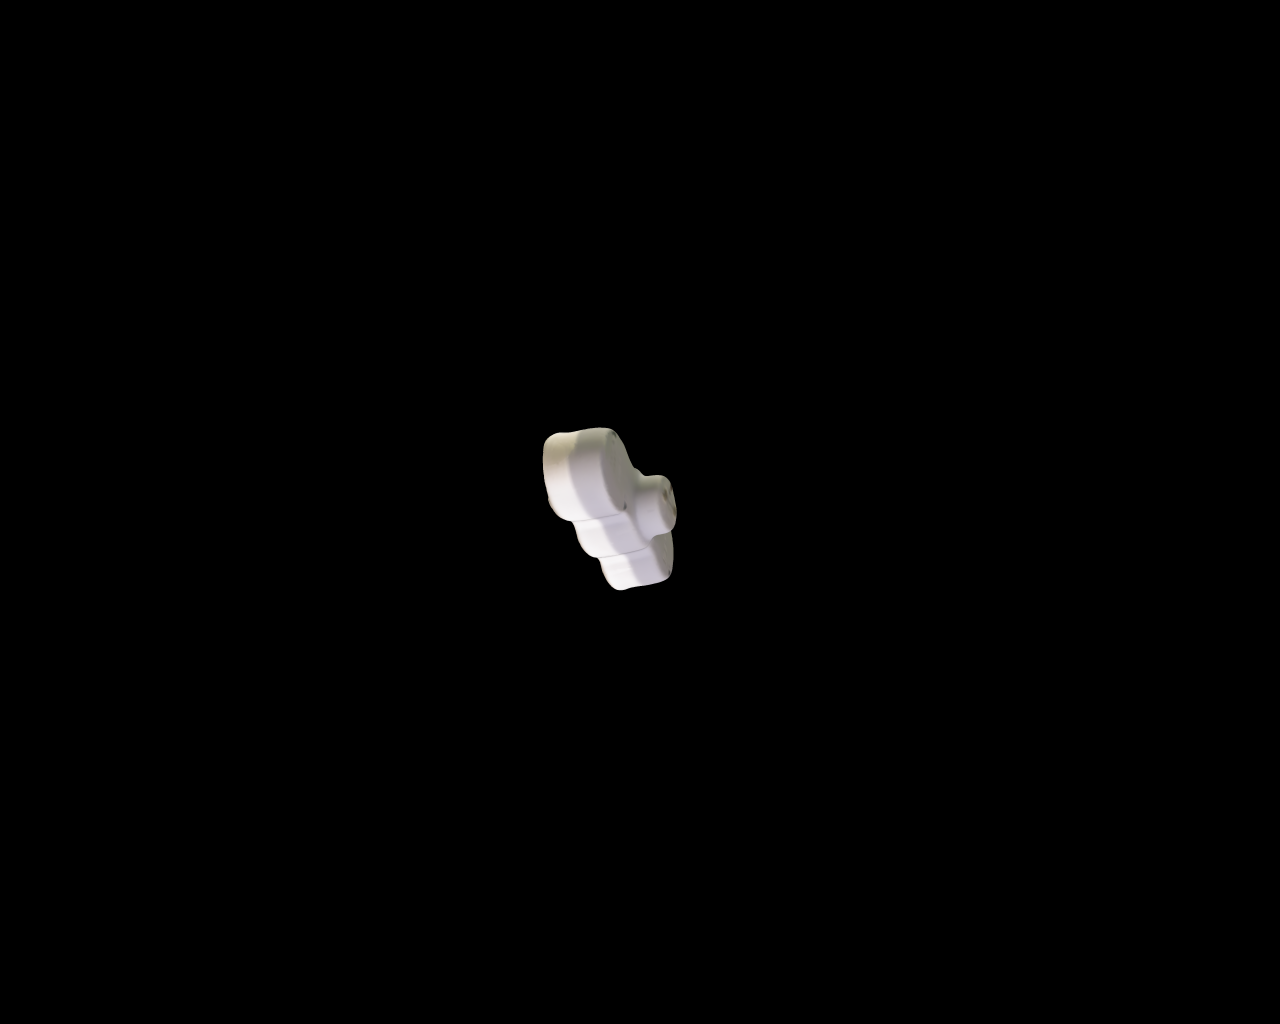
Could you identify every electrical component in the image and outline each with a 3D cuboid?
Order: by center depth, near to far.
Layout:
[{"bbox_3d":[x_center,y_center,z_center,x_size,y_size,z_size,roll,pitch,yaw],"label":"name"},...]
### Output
[{"bbox_3d":[0.001,-0.003,0.650,0.074,0.052,0.138,-10,-34,15],"label":"electrical component"}]
